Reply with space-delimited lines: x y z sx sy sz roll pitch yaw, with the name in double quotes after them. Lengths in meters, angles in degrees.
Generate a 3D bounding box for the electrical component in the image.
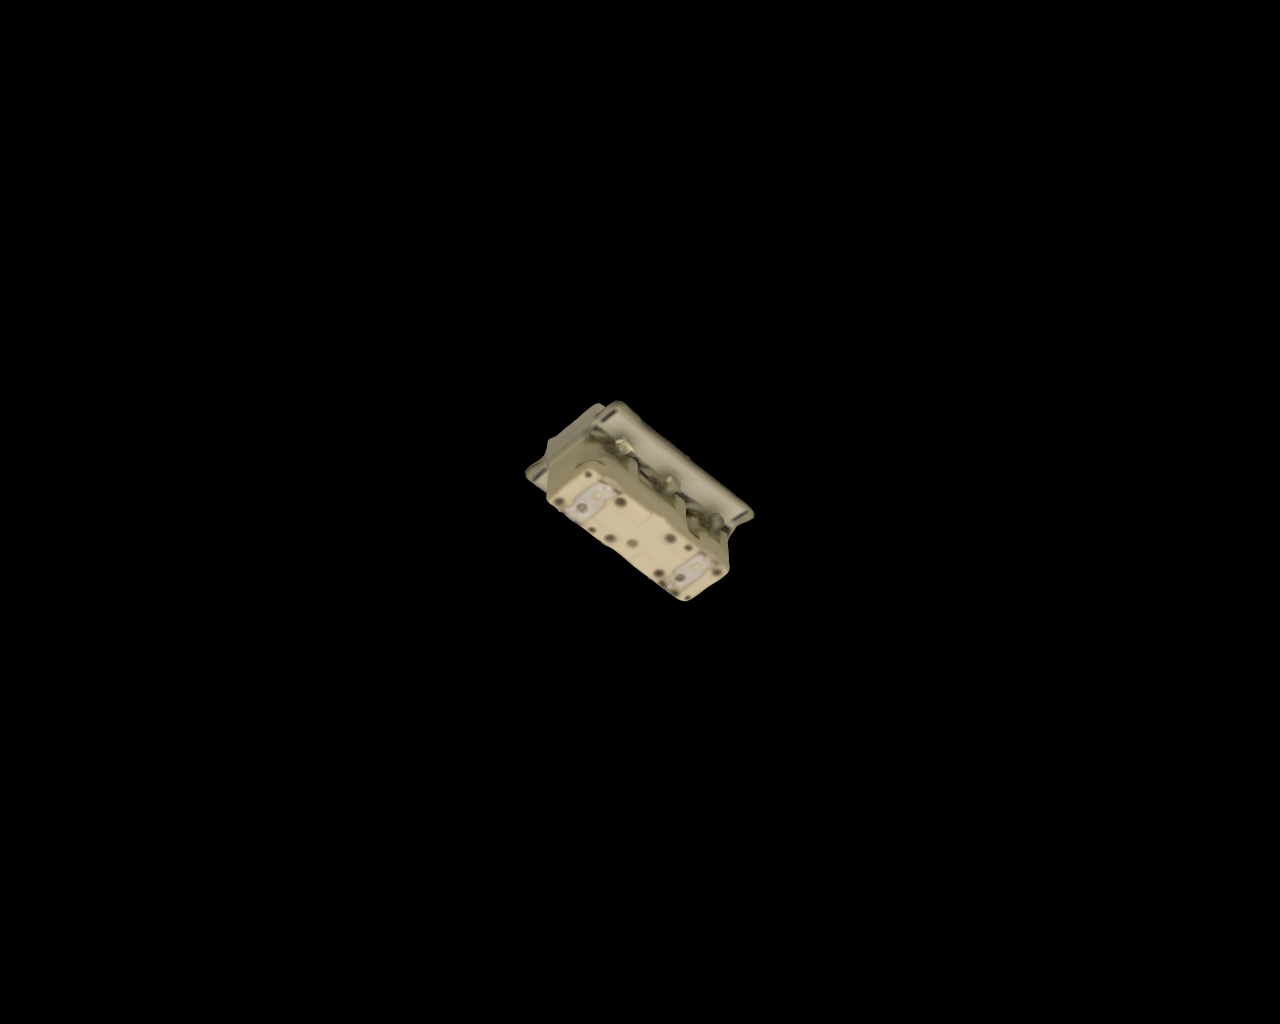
0.001 -0.003 0.650 0.078 0.063 0.121 -36 -58 27 "electrical component"
